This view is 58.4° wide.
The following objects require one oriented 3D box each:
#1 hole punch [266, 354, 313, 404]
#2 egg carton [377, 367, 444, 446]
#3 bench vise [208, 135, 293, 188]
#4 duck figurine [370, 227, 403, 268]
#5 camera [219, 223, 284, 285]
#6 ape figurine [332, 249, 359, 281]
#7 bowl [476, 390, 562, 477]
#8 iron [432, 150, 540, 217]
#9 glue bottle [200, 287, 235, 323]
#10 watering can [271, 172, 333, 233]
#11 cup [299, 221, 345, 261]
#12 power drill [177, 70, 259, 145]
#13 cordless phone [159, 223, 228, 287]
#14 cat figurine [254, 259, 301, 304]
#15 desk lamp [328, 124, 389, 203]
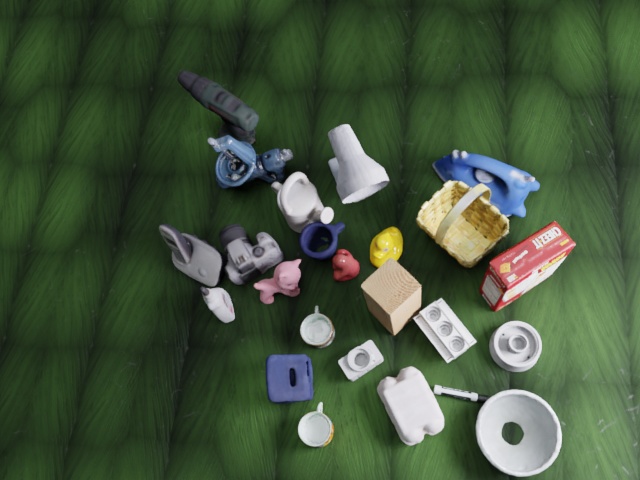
[{"bbox_3d":[-0.067,0.308,1.281,0.101,0.091,0.108,-8,69,6],"label":"hole punch"},{"bbox_3d":[0.196,0.355,1.231,0.107,0.069,0.150,-27,68,-1],"label":"egg carton"},{"bbox_3d":[-0.182,-0.215,1.425,0.207,0.220,0.121,-27,68,-1],"label":"bench vise"},{"bbox_3d":[0.156,0.009,1.358,0.077,0.086,0.105,26,76,18],"label":"duck figurine"},{"bbox_3d":[-0.182,0.017,1.403,0.143,0.101,0.136,-30,68,-2],"label":"camera"},{"bbox_3d":[0.053,0.057,1.354,0.076,0.092,0.078,24,75,17],"label":"ape figurine"},{"bbox_3d":[0.403,0.397,1.179,0.167,0.075,0.167,-3,69,8],"label":"bowl"},{"bbox_3d":[0.384,-0.158,1.353,0.257,0.141,0.119,26,76,17],"label":"iron"},{"bbox_3d":[-0.244,0.138,1.328,0.037,0.173,0.078,-23,68,1],"label":"glue bottle"},{"bbox_3d":[-0.045,-0.095,1.371,0.172,0.194,0.101,10,72,13],"label":"watering can"},{"bbox_3d":[0.013,0.005,1.378,0.118,0.095,0.091,-34,68,-4],"label":"cup"},{"bbox_3d":[-0.249,-0.329,1.484,0.229,0.209,0.076,30,77,18],"label":"power drill"},{"bbox_3d":[-0.308,0.030,1.373,0.147,0.185,0.094,24,75,17],"label":"cordless phone"},{"bbox_3d":[-0.095,0.094,1.350,0.127,0.118,0.067,-19,68,2],"label":"cat figurine"},{"bbox_3d":[0.079,-0.168,1.367,0.118,0.214,0.203,-24,68,0],"label":"desk lamp"}]
